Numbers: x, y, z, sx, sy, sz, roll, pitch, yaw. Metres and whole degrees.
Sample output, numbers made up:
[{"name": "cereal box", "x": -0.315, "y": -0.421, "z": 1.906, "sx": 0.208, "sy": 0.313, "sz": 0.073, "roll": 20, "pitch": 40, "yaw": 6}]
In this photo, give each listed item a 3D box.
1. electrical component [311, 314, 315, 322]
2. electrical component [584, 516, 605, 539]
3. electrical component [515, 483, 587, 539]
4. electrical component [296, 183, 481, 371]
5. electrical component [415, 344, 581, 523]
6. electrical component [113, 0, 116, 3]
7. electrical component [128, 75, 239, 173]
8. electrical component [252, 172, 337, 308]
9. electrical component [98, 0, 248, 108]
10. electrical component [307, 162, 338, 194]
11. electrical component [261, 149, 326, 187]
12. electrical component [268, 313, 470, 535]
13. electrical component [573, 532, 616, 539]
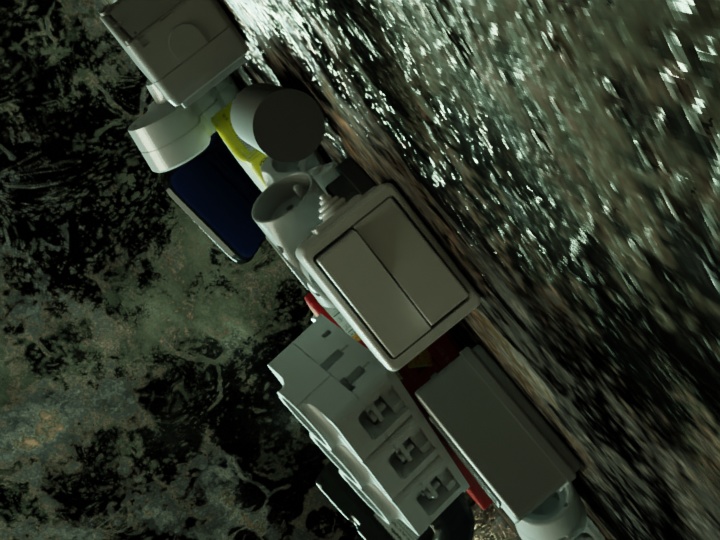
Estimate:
[{"name": "electrical component", "x": 0.013, "y": 0.062, "z": 1.095, "sx": 0.063, "sy": 0.078, "sz": 0.121, "roll": 3, "pitch": 139, "yaw": 46}, {"name": "electrical component", "x": 0.173, "y": 0.229, "z": 0.901, "sx": 0.045, "sy": 0.055, "sz": 0.045, "roll": 51, "pitch": 176, "yaw": 4}, {"name": "electrical component", "x": 0.141, "y": 0.179, "z": 0.815, "sx": 0.055, "sy": 0.055, "sz": 0.047, "roll": 49, "pitch": 172, "yaw": 39}, {"name": "electrical component", "x": 0.010, "y": -0.002, "z": 0.569, "sx": 0.096, "sy": 0.062, "sz": 0.061, "roll": 52, "pitch": 177, "yaw": -6}, {"name": "electrical component", "x": 0.093, "y": 0.115, "z": 0.738, "sx": 0.108, "sy": 0.056, "sz": 0.108, "roll": 50, "pitch": 176, "yaw": 16}, {"name": "electrical component", "x": -0.151, "y": -0.196, "z": 0.825, "sx": 0.065, "sy": 0.044, "sz": 0.044, "roll": 47, "pitch": 178, "yaw": -16}, {"name": "electrical component", "x": -0.145, "y": -0.140, "z": 0.853, "sx": 0.073, "sy": 0.052, "sz": 0.138, "roll": 62, "pitch": -156, "yaw": -23}, {"name": "electrical component", "x": -0.021, "y": -0.010, "z": 0.640, "sx": 0.077, "sy": 0.044, "sz": 0.079, "roll": 53, "pitch": 176, "yaw": -33}, {"name": "electrical component", "x": -0.121, "y": -0.153, "z": 0.696, "sx": 0.061, "sy": 0.062, "sz": 0.096, "roll": 54, "pitch": 175, "yaw": -36}, {"name": "electrical component", "x": -0.016, "y": -0.038, "z": 0.711, "sx": 0.065, "sy": 0.044, "sz": 0.044, "roll": 57, "pitch": 175, "yaw": -14}, {"name": "electrical component", "x": -0.040, "y": -0.061, "z": 0.756, "sx": 0.043, "sy": 0.043, "sz": 0.062, "roll": 49, "pitch": 177, "yaw": 33}, {"name": "electrical component", "x": 0.005, "y": 0.116, "z": 0.773, "sx": 0.089, "sy": 0.062, "sz": 0.150, "roll": 34, "pitch": 162, "yaw": 48}, {"name": "electrical component", "x": 0.183, "y": 0.231, "z": 0.776, "sx": 0.078, "sy": 0.058, "sz": 0.057, "roll": 51, "pitch": 179, "yaw": 3}]
